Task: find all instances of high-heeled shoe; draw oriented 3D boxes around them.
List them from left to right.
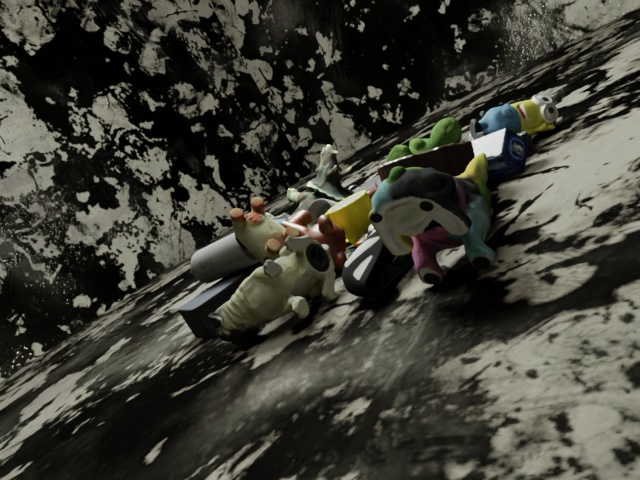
[{"bbox_3d":[0.137,-0.005,0.784,0.249,0.086,0.145,-35,13,1],"label":"high-heeled shoe"}]

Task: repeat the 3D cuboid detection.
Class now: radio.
[{"bbox_3d":[-0.177,0.111,1.127,0.229,0.073,0.131,-35,10,-33],"label":"radio"}]

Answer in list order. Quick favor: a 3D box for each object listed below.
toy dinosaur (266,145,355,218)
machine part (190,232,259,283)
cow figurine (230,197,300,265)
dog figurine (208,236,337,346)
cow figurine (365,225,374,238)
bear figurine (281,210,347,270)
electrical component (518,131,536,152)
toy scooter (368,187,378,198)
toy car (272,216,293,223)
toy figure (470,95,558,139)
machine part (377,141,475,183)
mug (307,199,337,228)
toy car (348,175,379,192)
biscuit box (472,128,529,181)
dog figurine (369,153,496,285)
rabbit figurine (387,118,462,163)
[{"bbox_3d":[-0.050,-0.044,1.356,0.405,0.131,0.192,-55,24,-12],"label":"toy dinosaur"},{"bbox_3d":[-0.190,0.033,1.113,0.243,0.079,0.079,-22,13,36],"label":"machine part"},{"bbox_3d":[-0.076,0.027,0.966,0.085,0.195,0.127,-39,-24,-28],"label":"cow figurine"},{"bbox_3d":[-0.078,0.083,0.876,0.190,0.121,0.172,-32,-5,41],"label":"dog figurine"},{"bbox_3d":[0.157,-0.036,0.916,0.167,0.068,0.098,-32,4,-13],"label":"cow figurine"},{"bbox_3d":[-0.005,-0.001,1.049,0.196,0.120,0.132,-16,13,48],"label":"bear figurine"},{"bbox_3d":[0.356,-0.166,1.027,0.102,0.045,0.078,-22,12,41],"label":"electrical component"},{"bbox_3d":[0.107,-0.064,1.170,0.184,0.075,0.135,-32,8,22],"label":"toy scooter"},{"bbox_3d":[-0.070,0.006,1.228,0.162,0.103,0.109,-10,62,53],"label":"toy car"},{"bbox_3d":[0.394,-0.240,1.094,0.180,0.082,0.089,-19,6,-4],"label":"toy figure"},{"bbox_3d":[0.186,-0.120,0.931,0.179,0.056,0.179,-16,1,0],"label":"machine part"},{"bbox_3d":[0.023,-0.040,1.253,0.107,0.081,0.109,4,-48,-51],"label":"mug"},{"bbox_3d":[0.151,-0.137,1.416,0.202,0.056,0.074,-29,32,0],"label":"toy car"},{"bbox_3d":[0.287,-0.143,1.005,0.203,0.059,0.063,-14,57,59],"label":"biscuit box"},{"bbox_3d":[0.162,-0.057,0.708,0.108,0.191,0.219,-31,23,37],"label":"dog figurine"},{"bbox_3d":[0.266,-0.200,1.234,0.170,0.121,0.159,-47,-18,23],"label":"rabbit figurine"}]
